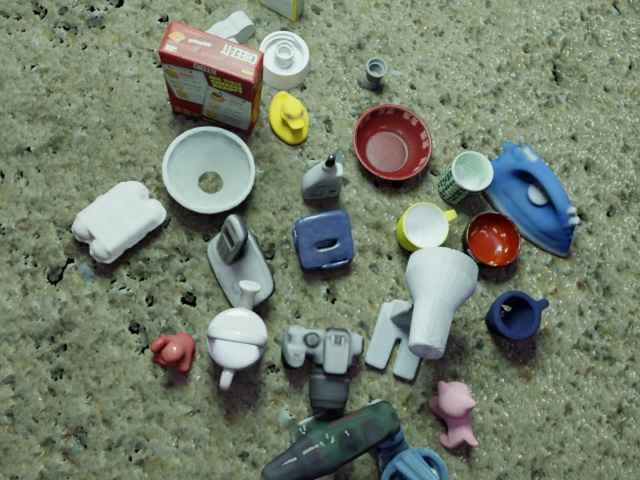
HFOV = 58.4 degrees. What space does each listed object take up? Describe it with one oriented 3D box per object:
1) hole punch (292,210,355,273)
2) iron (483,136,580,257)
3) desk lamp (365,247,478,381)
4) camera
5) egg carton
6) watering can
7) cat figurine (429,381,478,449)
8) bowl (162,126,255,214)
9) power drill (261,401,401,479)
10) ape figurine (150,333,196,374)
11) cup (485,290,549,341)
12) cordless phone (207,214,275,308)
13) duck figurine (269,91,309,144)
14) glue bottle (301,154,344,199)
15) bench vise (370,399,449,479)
[{"bbox_3d":[0.010,0.004,1.058,0.109,0.091,0.101,-12,78,-11],"label":"hole punch"},{"bbox_3d":[0.432,-0.086,1.120,0.119,0.141,0.258,-36,84,-15],"label":"iron"},{"bbox_3d":[0.177,0.131,0.988,0.118,0.213,0.203,21,74,-3],"label":"desk lamp"},{"bbox_3d":[0.003,0.223,0.997,0.143,0.100,0.137,6,75,-7],"label":"camera"},{"bbox_3d":[-0.358,-0.034,1.021,0.150,0.069,0.107,-42,85,-16],"label":"egg carton"},{"bbox_3d":[-0.137,0.155,0.943,0.101,0.194,0.173,-8,77,-10],"label":"watering can"},{"bbox_3d":[0.242,0.303,1.005,0.067,0.117,0.128,-17,79,-12],"label":"cat figurine"},{"bbox_3d":[-0.205,-0.120,1.064,0.167,0.074,0.167,2,76,-8],"label":"bowl"},{"bbox_3d":[0.010,0.325,0.916,0.230,0.208,0.075,-22,80,-13],"label":"power drill"},{"bbox_3d":[-0.247,0.191,0.970,0.076,0.092,0.078,-32,83,-15],"label":"ape figurine"},{"bbox_3d":[0.362,0.141,1.076,0.118,0.095,0.091,-21,80,-13],"label":"cup"},{"bbox_3d":[-0.132,0.037,0.978,0.094,0.185,0.147,-28,82,-14],"label":"cordless phone"},{"bbox_3d":[-0.058,-0.248,1.113,0.077,0.086,0.104,-19,80,-13],"label":"duck figurine"},{"bbox_3d":[0.010,-0.119,1.046,0.078,0.173,0.037,-5,77,-10],"label":"glue bottle"},{"bbox_3d":[0.131,0.367,0.918,0.122,0.219,0.207,-42,85,-16],"label":"bench vise"}]
